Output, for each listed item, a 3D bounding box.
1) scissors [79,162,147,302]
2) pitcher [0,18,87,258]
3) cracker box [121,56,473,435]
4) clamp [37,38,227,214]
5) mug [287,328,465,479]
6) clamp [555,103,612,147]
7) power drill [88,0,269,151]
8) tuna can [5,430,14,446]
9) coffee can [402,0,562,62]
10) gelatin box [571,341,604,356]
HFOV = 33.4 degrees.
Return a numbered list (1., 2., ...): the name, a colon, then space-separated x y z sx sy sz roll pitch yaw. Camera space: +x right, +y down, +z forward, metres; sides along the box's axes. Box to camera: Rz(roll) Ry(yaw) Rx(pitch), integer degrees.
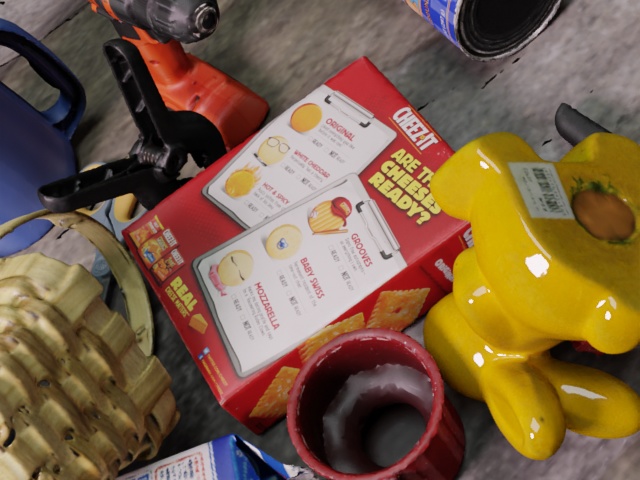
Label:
1. scissors: -0.177 0.013 0.821 0.096 0.016 0.201 11 67 30
2. pitcher: -0.289 -0.097 0.793 0.145 0.242 0.149 -1 67 19
3. cracker box: -0.005 0.001 0.720 0.213 0.072 0.164 -36 55 -1
4. clamp: -0.121 -0.052 0.745 0.039 0.171 0.120 33 87 35
5. mug: 0.040 0.120 0.623 0.093 0.081 0.117 -22 55 10
6. clamp: 0.244 -0.029 0.646 0.165 0.036 0.210 -23 56 20
7. power drill: -0.108 -0.145 0.778 0.185 0.187 0.057 35 77 36
8. tuna can: -0.254 0.133 0.774 0.086 0.033 0.086 -11 58 18
9. coffee can: 0.098 -0.210 0.778 0.103 0.102 0.140 -39 54 -2
10. gelatin box: 0.168 0.013 0.645 0.073 0.030 0.089 -48 47 31
